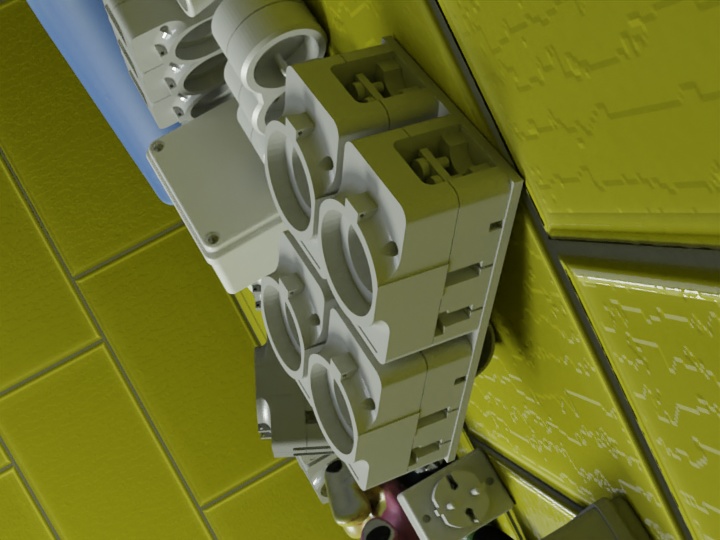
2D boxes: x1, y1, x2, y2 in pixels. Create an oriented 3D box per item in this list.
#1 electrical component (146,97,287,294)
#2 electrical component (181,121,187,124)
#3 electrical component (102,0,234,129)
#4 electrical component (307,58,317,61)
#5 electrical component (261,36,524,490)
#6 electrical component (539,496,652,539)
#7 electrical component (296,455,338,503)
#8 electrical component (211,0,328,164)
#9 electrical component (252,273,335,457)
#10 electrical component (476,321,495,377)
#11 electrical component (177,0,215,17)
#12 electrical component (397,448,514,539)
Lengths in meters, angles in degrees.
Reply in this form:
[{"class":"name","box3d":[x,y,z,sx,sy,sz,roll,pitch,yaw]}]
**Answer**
[{"class":"electrical component","box3d":[-0.069,-0.058,0.713,0.108,0.109,0.056,56,172,32]},{"class":"electrical component","box3d":[-0.110,-0.134,0.824,0.076,0.047,0.083,-136,39,-61]},{"class":"electrical component","box3d":[-0.110,-0.155,0.705,0.061,0.089,0.150,60,171,10]},{"class":"electrical component","box3d":[-0.017,-0.086,0.568,0.046,0.040,0.040,-120,7,-48]},{"class":"electrical component","box3d":[0.004,0.005,0.496,0.105,0.060,0.186,55,152,36]},{"class":"electrical component","box3d":[0.123,0.175,0.522,0.108,0.056,0.108,58,170,18]},{"class":"electrical component","box3d":[-0.016,0.146,1.027,0.060,0.105,0.186,55,169,34]},{"class":"electrical component","box3d":[-0.055,-0.121,0.624,0.073,0.052,0.138,58,170,23]},{"class":"electrical component","box3d":[-0.046,0.038,0.781,0.105,0.060,0.186,104,163,-76]},{"class":"electrical component","box3d":[0.032,0.016,0.585,0.079,0.043,0.077,65,170,-18]},{"class":"electrical component","box3d":[-0.080,-0.173,0.601,0.045,0.055,0.045,59,170,17]},{"class":"electrical component","box3d":[0.067,0.157,0.736,0.047,0.066,0.076,60,171,11]}]
